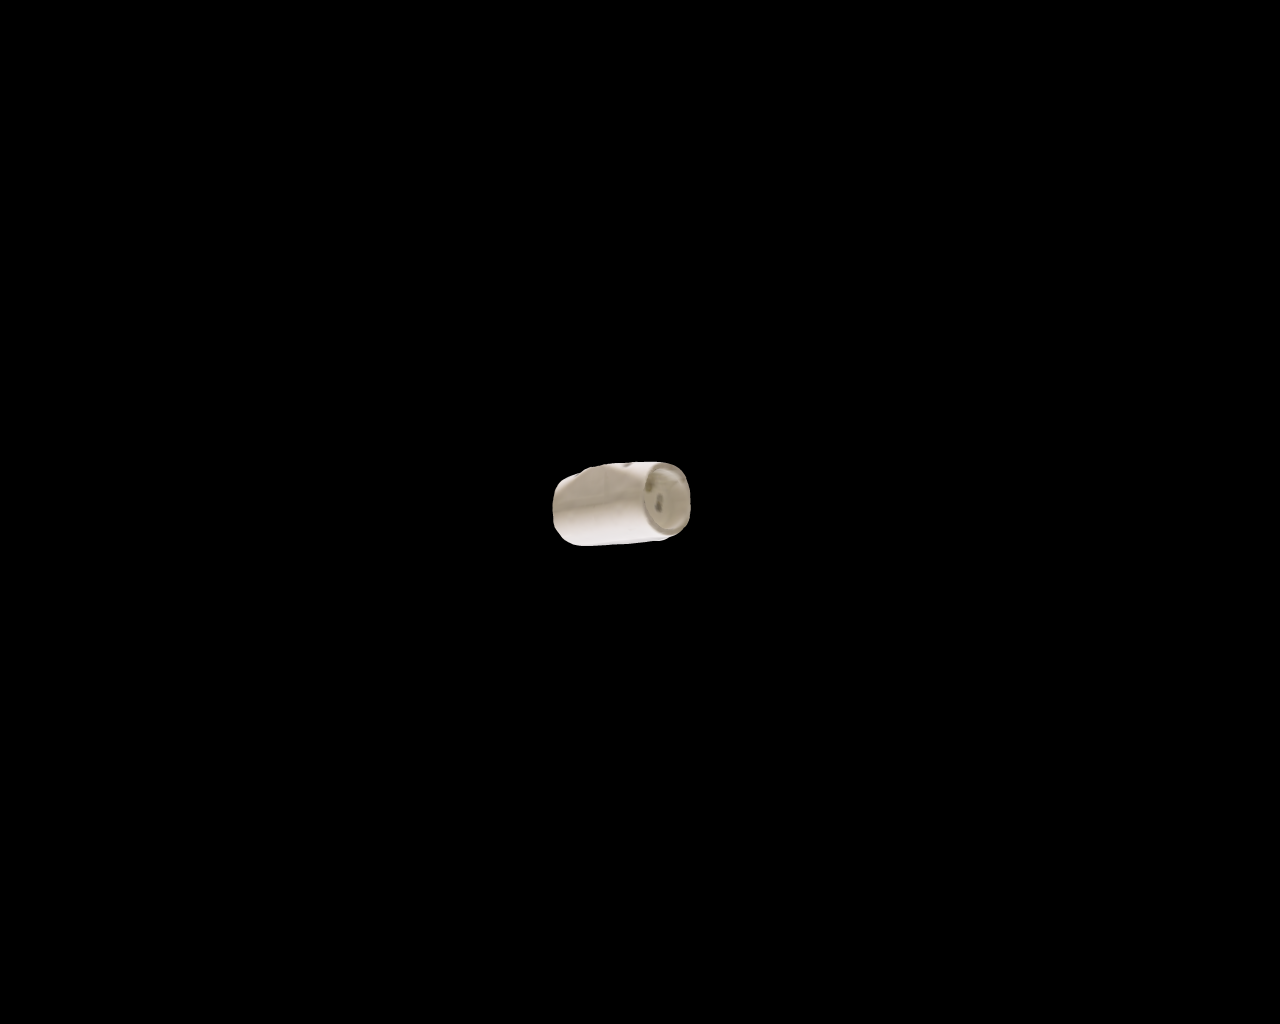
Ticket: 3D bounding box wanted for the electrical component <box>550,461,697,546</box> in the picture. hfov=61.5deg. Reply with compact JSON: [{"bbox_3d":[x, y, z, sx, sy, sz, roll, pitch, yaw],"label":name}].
[{"bbox_3d":[0.001,-0.003,0.650,0.077,0.044,0.079,-8,-11,43],"label":"electrical component"}]
